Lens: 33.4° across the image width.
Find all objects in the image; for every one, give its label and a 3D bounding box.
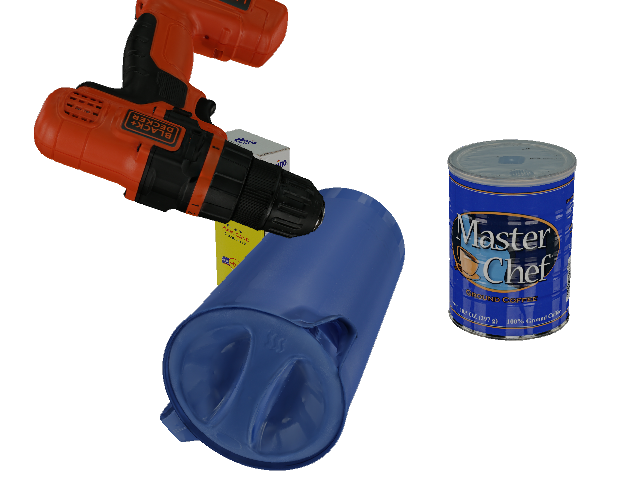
[{"bbox_3d":[-0.021,0.057,0.822,0.149,0.145,0.242,11,28,14],"label":"pitcher"},{"bbox_3d":[0.157,-0.002,0.887,0.103,0.140,0.103,-3,22,1],"label":"coffee can"},{"bbox_3d":[-0.074,-0.022,1.140,0.048,0.176,0.093,-19,28,-34],"label":"sugar box"},{"bbox_3d":[-0.074,-0.094,0.701,0.184,0.187,0.057,21,-44,-9],"label":"power drill"}]
